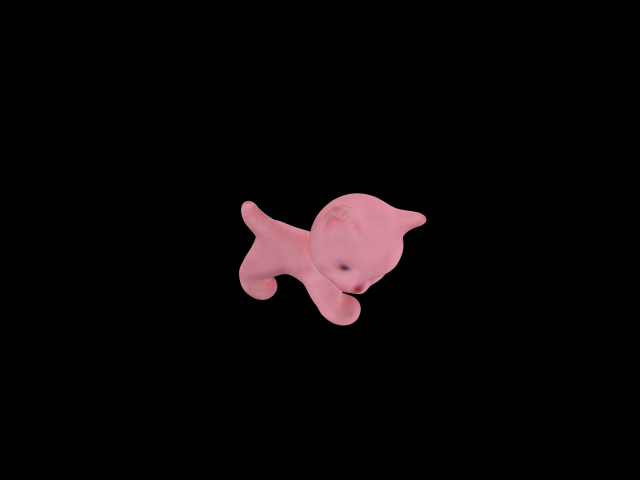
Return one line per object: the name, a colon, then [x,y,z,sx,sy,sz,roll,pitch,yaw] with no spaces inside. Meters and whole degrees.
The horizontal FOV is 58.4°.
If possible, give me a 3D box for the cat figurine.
cat figurine: [0.004,0.001,0.400,0.127,0.118,0.067,14,58,9]
